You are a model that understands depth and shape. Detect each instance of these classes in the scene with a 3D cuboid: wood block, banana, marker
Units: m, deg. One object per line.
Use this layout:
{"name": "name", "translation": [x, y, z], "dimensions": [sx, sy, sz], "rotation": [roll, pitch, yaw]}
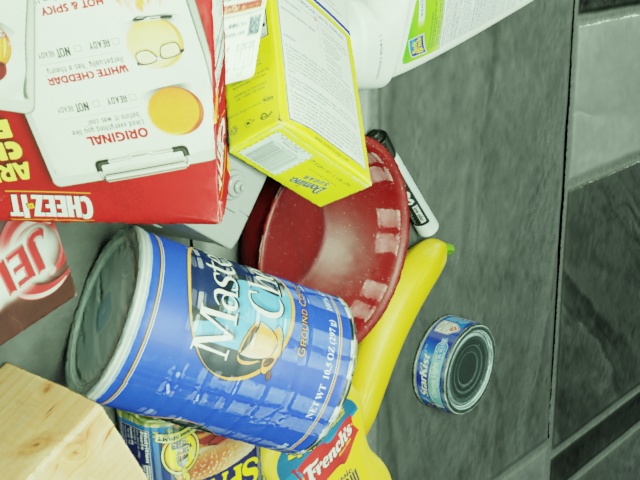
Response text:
{"name": "wood block", "translation": [-0.194, 0.174, 0.556], "dimensions": [0.205, 0.090, 0.091], "rotation": [-48, 134, -30]}
{"name": "banana", "translation": [0.062, 0.071, 0.870], "dimensions": [0.197, 0.037, 0.069], "rotation": [-60, 138, -18]}
{"name": "marker", "translation": [0.066, -0.045, 0.853], "dimensions": [0.020, 0.020, 0.121], "rotation": [-57, 137, -22]}

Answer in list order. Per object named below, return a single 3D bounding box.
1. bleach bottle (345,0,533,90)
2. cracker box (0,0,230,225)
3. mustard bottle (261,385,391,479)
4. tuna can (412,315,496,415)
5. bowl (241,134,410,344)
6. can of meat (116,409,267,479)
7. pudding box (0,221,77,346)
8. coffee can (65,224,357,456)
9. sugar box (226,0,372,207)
{"name": "bleach bottle", "translation": [0.074, -0.183, 0.784], "dimensions": [0.250, 0.068, 0.102], "rotation": [-35, 136, -37]}
{"name": "cracker box", "translation": [-0.125, -0.114, 0.466], "dimensions": [0.072, 0.164, 0.214], "rotation": [-87, 178, -56]}
{"name": "mustard bottle", "translation": [-0.007, 0.150, 0.794], "dimensions": [0.096, 0.058, 0.191], "rotation": [-35, 127, -22]}
{"name": "tuna can", "translation": [0.122, 0.112, 0.957], "dimensions": [0.085, 0.034, 0.086], "rotation": [-18, 115, -46]}
{"name": "bowl", "translation": [-0.005, 0.001, 0.754], "dimensions": [0.161, 0.055, 0.162], "rotation": [-18, 115, -46]}
{"name": "can of meat", "translation": [-0.084, 0.136, 0.702], "dimensions": [0.101, 0.058, 0.084], "rotation": [-20, 113, -46]}
{"name": "pudding box", "translation": [-0.188, 0.015, 0.554], "dimensions": [0.113, 0.039, 0.090], "rotation": [-36, 127, -38]}
{"name": "coffee can", "translation": [-0.064, 0.061, 0.627], "dimensions": [0.140, 0.103, 0.103], "rotation": [20, 85, -26]}
{"name": "sugar box", "translation": [-0.019, -0.118, 0.647], "dimensions": [0.093, 0.048, 0.176], "rotation": [31, 43, -49]}
